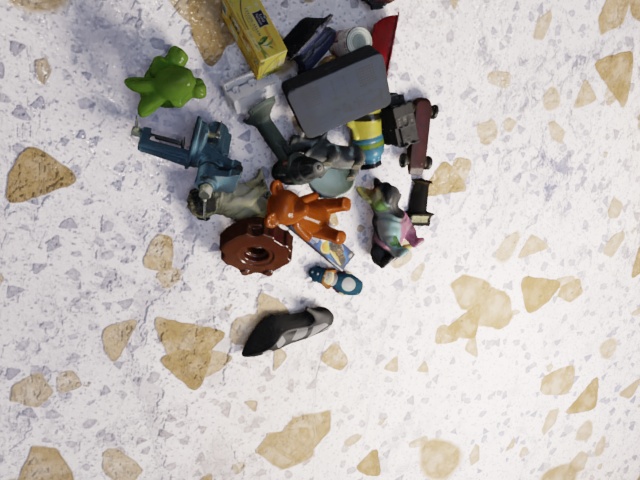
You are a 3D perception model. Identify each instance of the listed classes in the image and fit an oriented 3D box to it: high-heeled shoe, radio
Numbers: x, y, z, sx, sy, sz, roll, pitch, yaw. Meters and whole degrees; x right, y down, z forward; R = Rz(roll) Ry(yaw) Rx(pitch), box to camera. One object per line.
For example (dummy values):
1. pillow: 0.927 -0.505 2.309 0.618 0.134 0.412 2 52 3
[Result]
1. high-heeled shoe: -0.081 0.251 1.435 0.249 0.086 0.145 -32 146 7
2. radio: 0.042 -0.335 1.227 0.230 0.073 0.130 -23 127 0

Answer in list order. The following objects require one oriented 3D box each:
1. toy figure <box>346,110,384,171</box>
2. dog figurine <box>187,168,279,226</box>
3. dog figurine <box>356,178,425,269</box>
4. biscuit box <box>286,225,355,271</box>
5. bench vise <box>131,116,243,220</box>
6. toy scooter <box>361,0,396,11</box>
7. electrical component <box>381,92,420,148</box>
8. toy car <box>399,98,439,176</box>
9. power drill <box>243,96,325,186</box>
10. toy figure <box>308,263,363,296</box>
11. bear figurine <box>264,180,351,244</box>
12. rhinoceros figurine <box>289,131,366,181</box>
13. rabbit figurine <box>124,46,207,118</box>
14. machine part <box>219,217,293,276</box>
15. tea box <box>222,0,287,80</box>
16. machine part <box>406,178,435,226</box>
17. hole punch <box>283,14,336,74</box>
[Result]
1. toy figure: 0.121 -0.268 1.351 0.089 0.082 0.180 -12 108 13
2. dog figurine: -0.202 -0.066 1.278 0.191 0.121 0.172 -20 109 -1
3. dog figurine: 0.168 -0.051 1.424 0.108 0.191 0.219 -27 83 -33
4. biscuit box: -0.003 -0.004 1.385 0.202 0.063 0.059 40 85 -26
5. bench vise: -0.289 -0.184 1.159 0.240 0.129 0.223 15 60 -17
6. toy scooter: 0.104 -0.605 1.260 0.183 0.075 0.135 35 89 -23
7. electrical component: 0.186 -0.303 1.353 0.058 0.115 0.134 -26 112 -19
8. toy car: 0.259 -0.274 1.425 0.089 0.053 0.202 1 100 -21
9. power drill: -0.081 -0.217 1.218 0.086 0.232 0.207 -40 99 -17
10. toy figure: 0.042 0.106 1.439 0.154 0.058 0.064 20 57 -24
11. bear figurine: -0.030 -0.064 1.225 0.195 0.132 0.120 23 75 -59
12. rhinoceros figurine: 0.019 -0.211 1.301 0.190 0.073 0.112 11 65 -8
13. rabbit figurine: -0.317 -0.327 1.108 0.159 0.170 0.121 -26 112 -15
14. machine part: -0.151 0.019 1.279 0.179 0.056 0.179 -1 142 -1
15. tea box: -0.143 -0.446 1.157 0.068 0.098 0.169 -29 90 -13
16. machine part: 0.279 -0.103 1.490 0.084 0.039 0.138 -3 107 -13
17. hole punch: -0.020 -0.441 1.235 0.142 0.116 0.092 -46 124 -5
